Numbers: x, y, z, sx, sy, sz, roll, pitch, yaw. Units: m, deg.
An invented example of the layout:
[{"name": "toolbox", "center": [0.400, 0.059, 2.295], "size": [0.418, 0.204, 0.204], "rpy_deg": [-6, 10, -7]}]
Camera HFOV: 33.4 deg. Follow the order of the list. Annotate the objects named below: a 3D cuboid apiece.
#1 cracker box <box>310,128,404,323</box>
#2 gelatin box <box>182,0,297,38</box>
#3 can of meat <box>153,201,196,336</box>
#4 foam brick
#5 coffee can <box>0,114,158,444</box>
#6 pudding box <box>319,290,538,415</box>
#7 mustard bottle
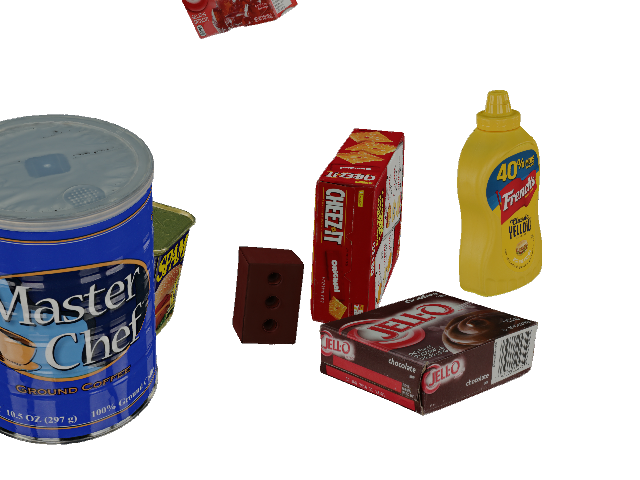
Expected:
[{"name": "cracker box", "center": [0.044, -0.021, 1.202], "size": [0.072, 0.164, 0.213], "rpy_deg": [6, 22, 11]}, {"name": "gelatin box", "center": [-0.069, -0.191, 0.776], "size": [0.089, 0.073, 0.030], "rpy_deg": [-2, 32, 44]}, {"name": "can of meat", "center": [-0.136, 0.026, 0.787], "size": [0.057, 0.084, 0.102], "rpy_deg": [15, 19, 5]}, {"name": "foam brick", "center": [-0.049, 0.050, 0.976], "size": [0.053, 0.078, 0.051], "rpy_deg": [2, 14, -15]}, {"name": "coffee can", "center": [-0.137, 0.020, 0.555], "size": [0.103, 0.140, 0.103], "rpy_deg": [3, 34, -2]}, {"name": "pudding box", "center": [0.069, 0.068, 0.681], "size": [0.113, 0.039, 0.090], "rpy_deg": [-10, 19, -42]}, {"name": "mustard bottle", "center": [0.172, -0.049, 1.024], "size": [0.096, 0.192, 0.058], "rpy_deg": [-20, 24, -36]}]
